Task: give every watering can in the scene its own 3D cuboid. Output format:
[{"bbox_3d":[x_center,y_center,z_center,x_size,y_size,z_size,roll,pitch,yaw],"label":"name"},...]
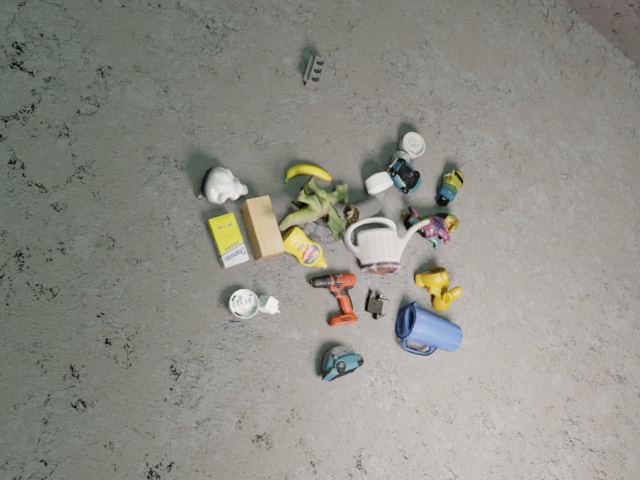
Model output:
[{"bbox_3d":[0.266,0.018,1.981,0.348,0.102,0.227,-3,75,-5],"label":"watering can"}]

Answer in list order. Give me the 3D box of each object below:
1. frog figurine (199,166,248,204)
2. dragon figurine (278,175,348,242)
[{"bbox_3d":[-0.331,-0.185,1.800,0.159,0.120,0.141,14,51,-7],"label":"frog figurine"},{"bbox_3d":[0.006,-0.095,1.883,0.241,0.120,0.420,39,45,-11],"label":"dragon figurine"}]
